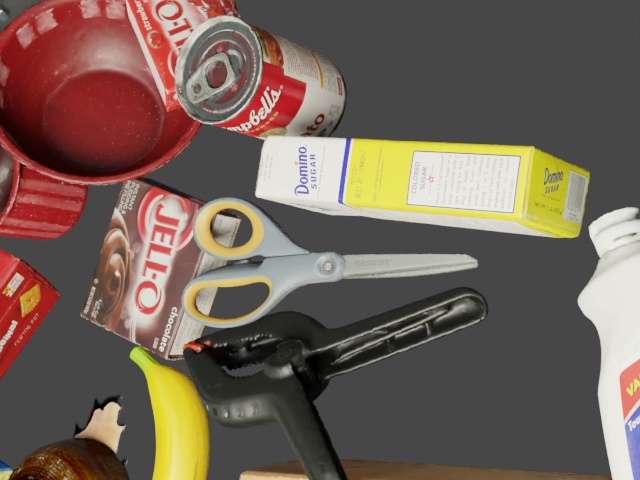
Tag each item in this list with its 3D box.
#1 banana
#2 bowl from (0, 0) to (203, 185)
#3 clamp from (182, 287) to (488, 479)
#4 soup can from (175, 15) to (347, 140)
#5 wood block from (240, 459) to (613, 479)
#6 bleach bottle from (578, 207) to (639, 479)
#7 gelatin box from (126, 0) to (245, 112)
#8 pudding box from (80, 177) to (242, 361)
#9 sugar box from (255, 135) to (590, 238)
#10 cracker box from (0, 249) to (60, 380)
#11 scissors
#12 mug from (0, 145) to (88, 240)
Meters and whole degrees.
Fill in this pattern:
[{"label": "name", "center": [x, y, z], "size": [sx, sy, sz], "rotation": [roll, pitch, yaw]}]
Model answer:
[{"label": "banana", "center": [-0.112, 0.177, 0.752], "size": [0.070, 0.037, 0.198], "rotation": [2, 82, 38]}, {"label": "bowl", "center": [-0.160, -0.101, 0.778], "size": [0.162, 0.055, 0.162], "rotation": [2, 66, -5]}, {"label": "clamp", "center": [-0.005, 0.078, 0.670], "size": [0.210, 0.036, 0.164], "rotation": [9, 45, 49]}, {"label": "soup can", "center": [-0.036, -0.100, 0.696], "size": [0.069, 0.102, 0.068], "rotation": [-4, 82, 33]}, {"label": "wood block", "center": [0.062, 0.177, 0.609], "size": [0.206, 0.090, 0.091], "rotation": [-4, 83, 33]}, {"label": "bleach bottle", "center": [0.188, 0.105, 0.552], "size": [0.103, 0.068, 0.251], "rotation": [-27, 68, 28]}, {"label": "gelatin box", "center": [-0.089, -0.143, 0.755], "size": [0.073, 0.030, 0.089], "rotation": [-19, 69, -12]}, {"label": "pudding box", "center": [-0.115, 0.019, 0.772], "size": [0.090, 0.039, 0.113], "rotation": [21, 96, 33]}, {"label": "sugar box", "center": [0.059, -0.033, 0.632], "size": [0.176, 0.093, 0.048], "rotation": [9, 89, 33]}, {"label": "cracker box", "center": [-0.338, 0.059, 0.866], "size": [0.214, 0.072, 0.164], "rotation": [24, 74, 33]}, {"label": "scissors", "center": [-0.005, 0.001, 0.694], "size": [0.202, 0.016, 0.096], "rotation": [-19, 79, 19]}, {"label": "mug", "center": [-0.244, -0.050, 0.838], "size": [0.117, 0.081, 0.093], "rotation": [43, 107, 29]}]
